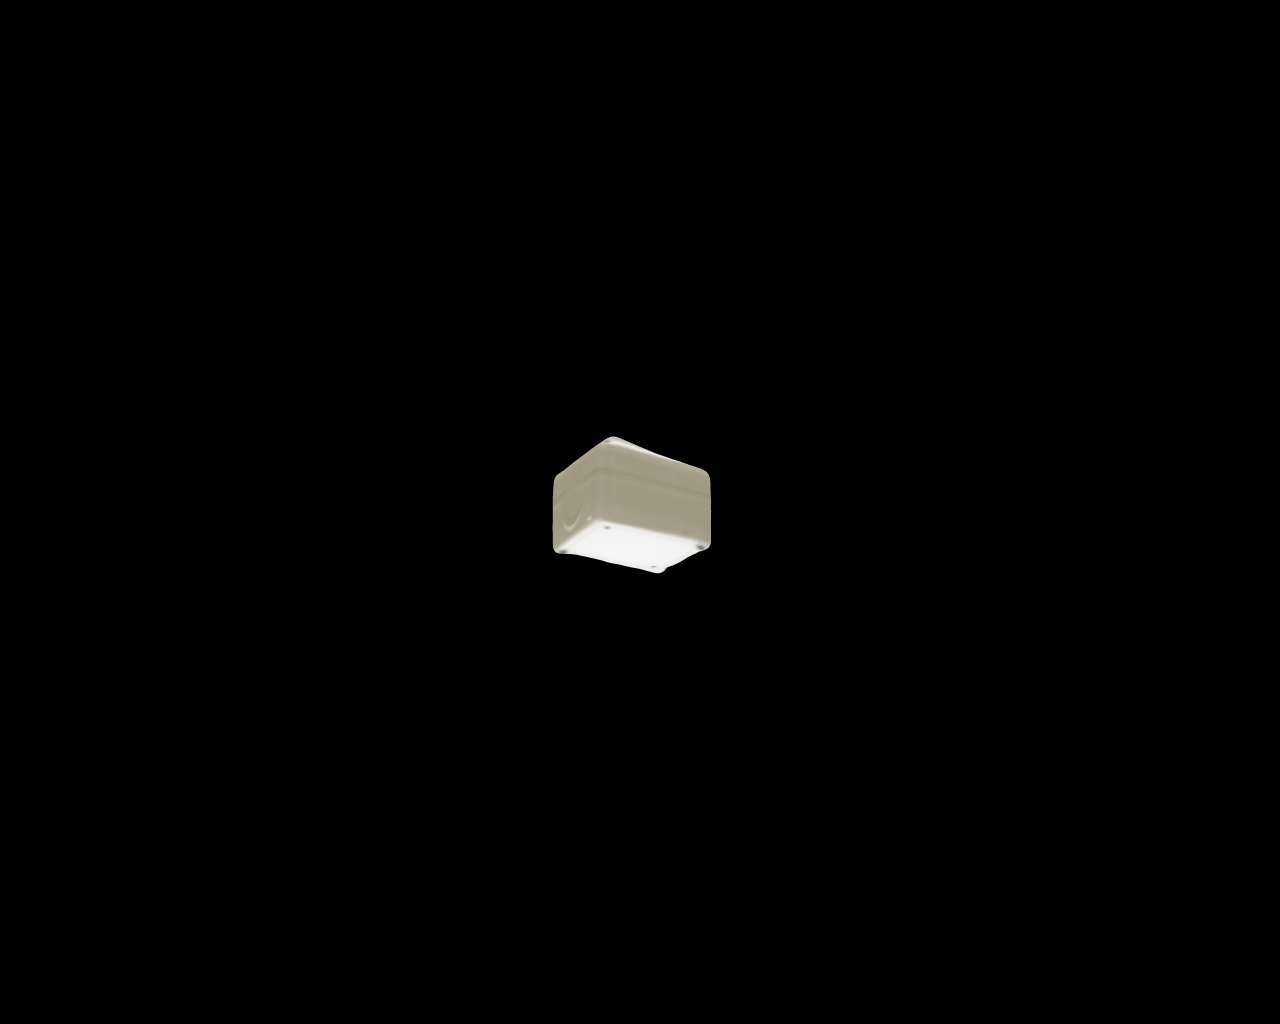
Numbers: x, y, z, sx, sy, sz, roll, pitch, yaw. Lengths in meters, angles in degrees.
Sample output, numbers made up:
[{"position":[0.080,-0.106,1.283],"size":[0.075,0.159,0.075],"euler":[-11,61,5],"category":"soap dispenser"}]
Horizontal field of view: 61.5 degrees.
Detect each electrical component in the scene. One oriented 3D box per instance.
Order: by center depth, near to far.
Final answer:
[{"position":[0.001,-0.003,0.650],"size":[0.096,0.061,0.061],"euler":[14,-27,-29],"category":"electrical component"}]
